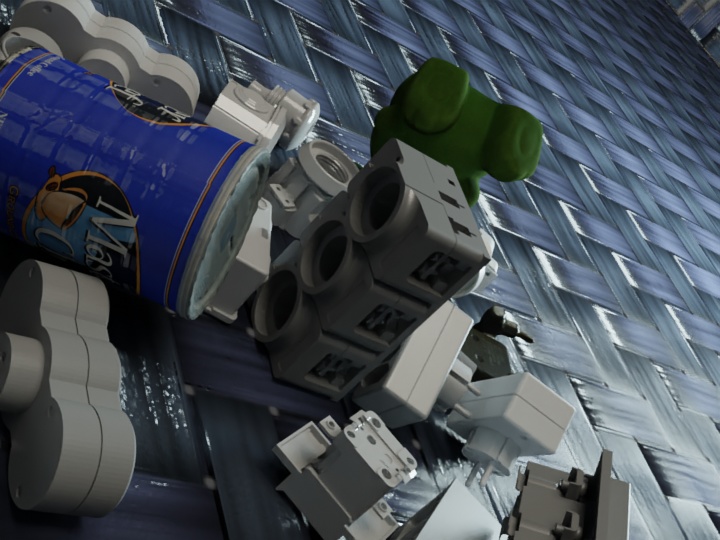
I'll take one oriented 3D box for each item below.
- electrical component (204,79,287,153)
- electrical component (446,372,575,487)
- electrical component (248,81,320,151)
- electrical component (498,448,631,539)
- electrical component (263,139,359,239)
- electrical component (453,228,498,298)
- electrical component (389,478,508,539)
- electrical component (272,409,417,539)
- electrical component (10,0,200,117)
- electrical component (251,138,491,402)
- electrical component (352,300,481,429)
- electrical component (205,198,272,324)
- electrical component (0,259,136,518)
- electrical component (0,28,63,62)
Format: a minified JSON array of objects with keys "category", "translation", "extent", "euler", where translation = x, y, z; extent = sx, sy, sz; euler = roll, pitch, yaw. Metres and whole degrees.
[{"category":"electrical component","translation":[-0.091,-0.093,0.776],"extent":[0.051,0.080,0.080],"euler":[32,29,-11]},{"category":"electrical component","translation":[0.096,0.118,0.750],"extent":[0.047,0.083,0.075],"euler":[37,66,-14]},{"category":"electrical component","translation":[-0.068,-0.134,0.902],"extent":[0.062,0.048,0.048],"euler":[35,28,-2]},{"category":"electrical component","translation":[0.105,0.156,0.568],"extent":[0.063,0.078,0.121],"euler":[16,27,8]},{"category":"electrical component","translation":[-0.035,-0.063,0.832],"extent":[0.078,0.057,0.058],"euler":[-6,55,-56]},{"category":"electrical component","translation":[0.080,-0.010,0.914],"extent":[0.078,0.058,0.057],"euler":[41,25,-5]},{"category":"electrical component","translation":[0.083,0.222,0.592],"extent":[0.186,0.060,0.105],"euler":[46,28,4]},{"category":"electrical component","translation":[-0.006,0.118,0.615],"extent":[0.081,0.064,0.042],"euler":[49,29,8]},{"category":"electrical component","translation":[-0.178,-0.138,0.749],"extent":[0.138,0.052,0.073],"euler":[33,30,-20]},{"category":"electrical component","translation":[0.000,0.000,0.691],"extent":[0.062,0.150,0.089],"euler":[25,33,-35]},{"category":"electrical component","translation":[0.050,0.072,0.734],"extent":[0.076,0.047,0.083],"euler":[37,61,-14]},{"category":"electrical component","translation":[-0.104,-0.026,0.698],"extent":[0.100,0.048,0.099],"euler":[31,30,-23]},{"category":"electrical component","translation":[-0.159,0.051,0.514],"extent":[0.074,0.052,0.138],"euler":[19,36,-39]},{"category":"electrical component","translation":[-0.202,-0.109,0.686],"extent":[0.079,0.044,0.077],"euler":[30,30,-24]}]
